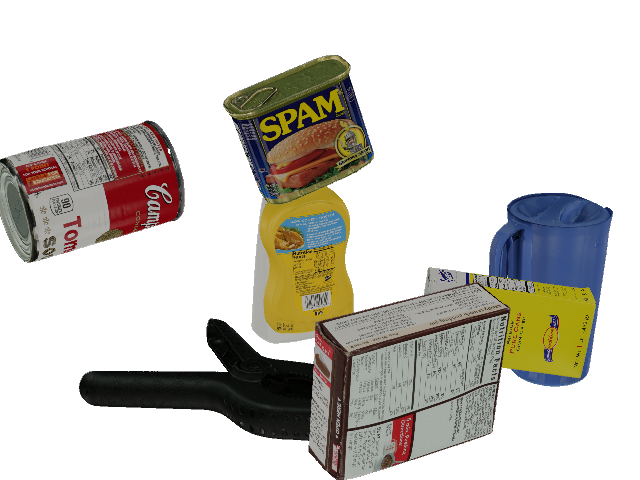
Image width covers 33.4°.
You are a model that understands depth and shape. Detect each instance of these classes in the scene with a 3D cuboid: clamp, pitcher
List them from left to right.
[{"bbox_3d":[-0.050,0.106,0.804,0.210,0.036,0.164,10,18,23],"label":"clamp"},{"bbox_3d":[0.300,0.068,1.411,0.149,0.243,0.145,4,21,12],"label":"pitcher"}]

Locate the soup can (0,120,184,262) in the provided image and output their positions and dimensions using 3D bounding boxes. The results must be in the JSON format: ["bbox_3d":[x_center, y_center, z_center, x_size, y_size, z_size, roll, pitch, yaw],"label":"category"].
[{"bbox_3d":[-0.146,-0.032,0.675,0.102,0.068,0.069,-18,9,-28],"label":"soup can"}]

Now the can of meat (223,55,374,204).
[{"bbox_3d":[-0.015,-0.087,0.849,0.102,0.084,0.057,-24,28,-8],"label":"can of meat"}]

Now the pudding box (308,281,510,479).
[{"bbox_3d":[0.050,0.080,0.609,0.113,0.090,0.039,-13,30,-28],"label":"pudding box"}]

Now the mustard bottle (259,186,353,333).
[{"bbox_3d":[-0.016,-0.001,1.123,0.096,0.192,0.058,-10,22,-18],"label":"mustard bottle"}]

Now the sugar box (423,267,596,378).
[{"bbox_3d":[0.196,0.088,1.138,0.176,0.093,0.048,6,21,2],"label":"sugar box"}]

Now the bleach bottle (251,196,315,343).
[{"bbox_3d":[-0.030,-0.001,1.327,0.102,0.251,0.068,-8,23,-33],"label":"bleach bottle"}]
